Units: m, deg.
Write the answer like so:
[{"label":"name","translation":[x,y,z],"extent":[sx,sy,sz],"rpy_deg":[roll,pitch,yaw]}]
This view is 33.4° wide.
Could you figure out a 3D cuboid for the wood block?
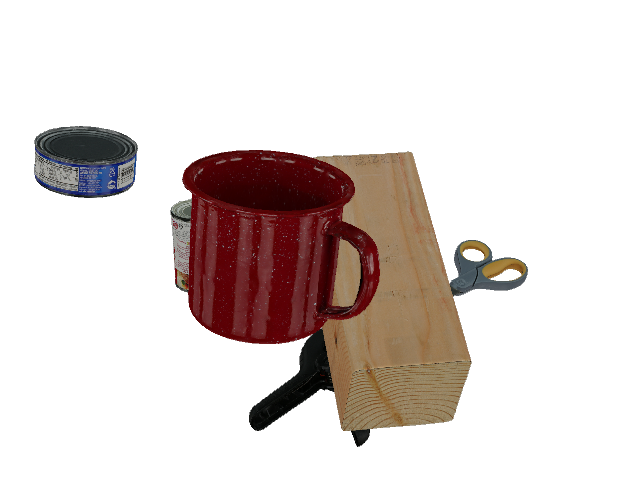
[{"label":"wood block","translation":[0.046,0.036,0.849],"extent":[0.090,0.206,0.091],"rpy_deg":[-4,-38,-9]}]

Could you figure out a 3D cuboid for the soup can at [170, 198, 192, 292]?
[{"label":"soup can","translation":[-0.151,0.006,1.329],"extent":[0.068,0.102,0.068],"rpy_deg":[-1,25,0]}]

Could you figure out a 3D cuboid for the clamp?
[{"label":"clamp","translation":[0.018,0.137,1.059],"extent":[0.120,0.039,0.171],"rpy_deg":[16,46,23]}]

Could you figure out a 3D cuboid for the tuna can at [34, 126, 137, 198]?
[{"label":"tuna can","translation":[-0.199,-0.067,0.907],"extent":[0.086,0.034,0.086],"rpy_deg":[7,24,-3]}]

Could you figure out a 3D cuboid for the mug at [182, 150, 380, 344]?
[{"label":"mug","translation":[-0.020,0.007,0.583],"extent":[0.117,0.081,0.093],"rpy_deg":[17,27,24]}]

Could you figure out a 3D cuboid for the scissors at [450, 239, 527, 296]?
[{"label":"scissors","translation":[0.152,0.040,1.225],"extent":[0.201,0.016,0.096],"rpy_deg":[-11,40,-33]}]
